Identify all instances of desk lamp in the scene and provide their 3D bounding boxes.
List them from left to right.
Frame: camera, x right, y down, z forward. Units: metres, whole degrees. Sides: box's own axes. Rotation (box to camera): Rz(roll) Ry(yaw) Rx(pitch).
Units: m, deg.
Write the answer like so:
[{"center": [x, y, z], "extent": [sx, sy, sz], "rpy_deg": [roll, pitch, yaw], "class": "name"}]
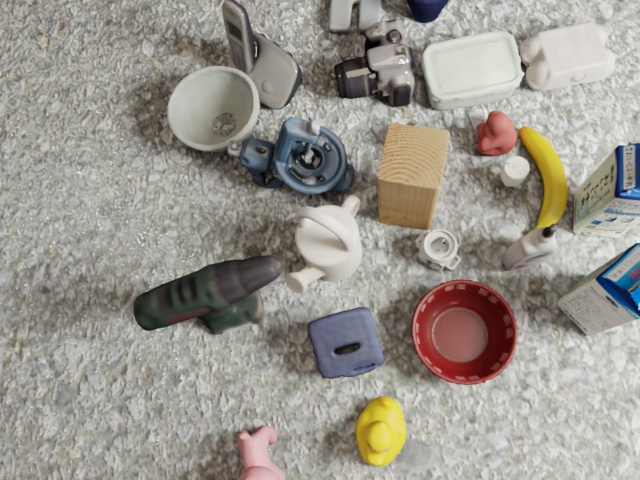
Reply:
[{"center": [0.066, -0.518, 1.020], "extent": [0.118, 0.214, 0.203], "rpy_deg": [2, 75, 7], "class": "desk lamp"}]

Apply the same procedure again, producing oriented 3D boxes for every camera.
[{"center": [0.093, -0.314, 1.019], "extent": [0.136, 0.101, 0.143], "rpy_deg": [-9, 74, 4], "class": "camera"}]

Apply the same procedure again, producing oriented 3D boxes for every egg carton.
[{"center": [0.429, -0.317, 0.999], "extent": [0.150, 0.069, 0.107], "rpy_deg": [-12, 73, 3], "class": "egg carton"}]

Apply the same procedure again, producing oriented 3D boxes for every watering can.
[{"center": [0.010, 0.004, 0.891], "extent": [0.100, 0.194, 0.173], "rpy_deg": [9, 76, 9], "class": "watering can"}]

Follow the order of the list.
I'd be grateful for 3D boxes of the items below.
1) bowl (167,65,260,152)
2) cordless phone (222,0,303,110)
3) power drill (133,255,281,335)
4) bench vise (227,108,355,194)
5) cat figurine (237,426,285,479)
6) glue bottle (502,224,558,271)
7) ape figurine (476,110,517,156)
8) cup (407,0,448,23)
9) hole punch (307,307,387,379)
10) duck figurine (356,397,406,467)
[{"center": [-0.185, -0.225, 1.039], "extent": [0.167, 0.075, 0.167], "rpy_deg": [-2, 74, 6], "class": "bowl"}, {"center": [-0.107, -0.326, 1.001], "extent": [0.147, 0.185, 0.094], "rpy_deg": [35, 81, 14], "class": "cordless phone"}, {"center": [-0.154, 0.088, 0.878], "extent": [0.229, 0.208, 0.075], "rpy_deg": [-18, 73, 1], "class": "power drill"}, {"center": [-0.053, -0.133, 0.923], "extent": [0.207, 0.220, 0.121], "rpy_deg": [-8, 74, 4], "class": "bench vise"}, {"center": [-0.095, 0.344, 0.847], "extent": [0.067, 0.118, 0.128], "rpy_deg": [-18, 73, 1], "class": "cat figurine"}, {"center": [0.328, 0.006, 0.866], "extent": [0.078, 0.173, 0.037], "rpy_deg": [-20, 73, 1], "class": "glue bottle"}, {"center": [0.297, -0.185, 0.965], "extent": [0.076, 0.092, 0.078], "rpy_deg": [40, 82, 15], "class": "ape figurine"}, {"center": [0.192, -0.457, 1.051], "extent": [0.091, 0.095, 0.117], "rpy_deg": [-18, 73, 1], "class": "cup"}, {"center": [0.043, 0.163, 0.896], "extent": [0.108, 0.091, 0.101], "rpy_deg": [-16, 73, 2], "class": "hole punch"}, {"center": [0.091, 0.288, 0.859], "extent": [0.077, 0.086, 0.104], "rpy_deg": [11, 76, 10], "class": "duck figurine"}]
